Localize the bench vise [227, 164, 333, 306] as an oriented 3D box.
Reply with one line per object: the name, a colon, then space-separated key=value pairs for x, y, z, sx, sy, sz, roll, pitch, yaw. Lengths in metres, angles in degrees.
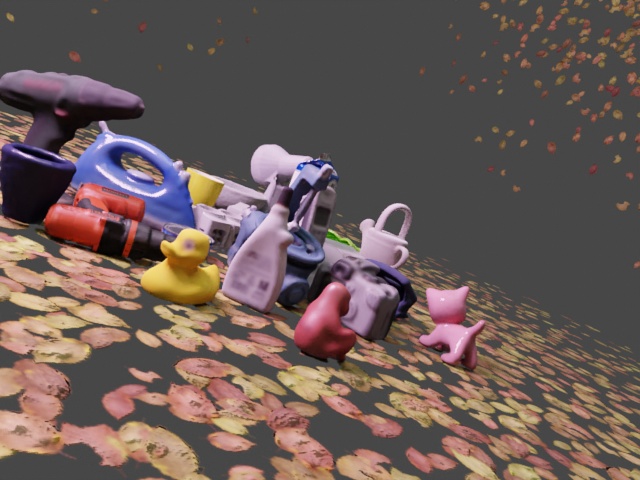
bench vise: x=-0.066 y=-0.032 z=0.901 sx=0.206 sy=0.220 sz=0.122 roll=27 pitch=9 yaw=32

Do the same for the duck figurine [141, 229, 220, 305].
duck figurine: x=-0.164 y=0.029 z=0.717 sx=0.077 sy=0.086 sz=0.105 roll=28 pitch=10 yaw=38

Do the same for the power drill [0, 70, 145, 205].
power drill: x=-0.403 y=-0.161 z=0.894 sx=0.229 sy=0.208 sz=0.076 roll=23 pitch=8 yaw=5

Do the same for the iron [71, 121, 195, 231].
iron: x=-0.316 y=-0.108 z=1.026 sx=0.258 sy=0.141 sz=0.119 roll=23 pitch=8 yaw=6

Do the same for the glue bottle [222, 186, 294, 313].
glue bottle: x=-0.072 y=0.008 z=0.788 sx=0.078 sy=0.173 sz=0.037 roll=23 pitch=8 yaw=11

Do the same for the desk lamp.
desk lamp: x=-0.106 y=-0.143 z=1.560 sx=0.202 sy=0.213 sz=0.118 roll=28 pitch=10 yaw=37

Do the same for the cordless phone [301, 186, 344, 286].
cordless phone: x=0.009 y=0.004 z=0.994 sx=0.093 sy=0.185 sz=0.148 roll=28 pitch=10 yaw=40

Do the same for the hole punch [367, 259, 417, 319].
hole punch: x=0.124 y=0.089 z=1.072 sx=0.108 sy=0.091 sz=0.101 roll=27 pitch=9 yaw=30

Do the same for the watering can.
watering can: x=0.148 y=0.003 z=1.338 sx=0.172 sy=0.194 sz=0.101 roll=27 pitch=9 yaw=32

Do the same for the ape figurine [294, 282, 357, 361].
ape figurine: x=0.011 y=0.097 z=0.711 sx=0.076 sy=0.092 sz=0.077 roll=17 pitch=9 yaw=-34

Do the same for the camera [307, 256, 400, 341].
camera: x=0.077 y=0.087 z=0.929 sx=0.142 sy=0.101 sz=0.137 roll=28 pitch=10 yaw=38

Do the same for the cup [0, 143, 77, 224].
cup: x=-0.384 y=-0.073 z=0.774 sx=0.092 sy=0.095 sz=0.117 roll=21 pitch=8 yaw=-8

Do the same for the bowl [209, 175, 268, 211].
bowl: x=-0.225 y=-0.105 z=1.491 sx=0.167 sy=0.075 sz=0.167 roll=22 pitch=8 yaw=-3

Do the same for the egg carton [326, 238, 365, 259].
egg carton: x=0.036 y=0.046 z=1.203 sx=0.107 sy=0.069 sz=0.150 roll=19 pitch=8 yaw=-17

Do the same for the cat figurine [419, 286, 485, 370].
cat figurine: x=0.221 y=0.133 z=0.946 sx=0.067 sy=0.118 sz=0.127 roll=17 pitch=9 yaw=-32
